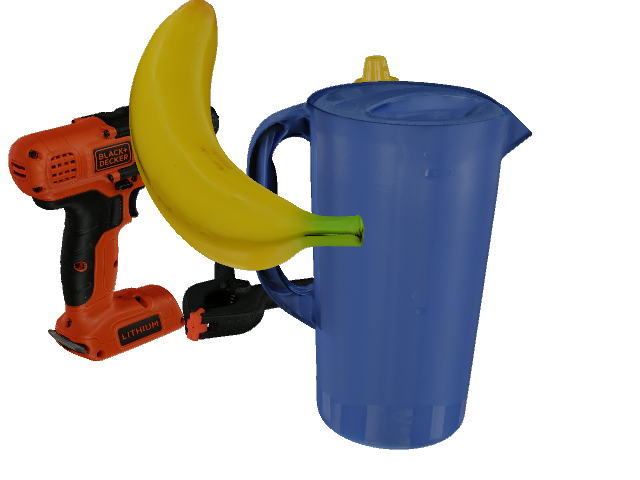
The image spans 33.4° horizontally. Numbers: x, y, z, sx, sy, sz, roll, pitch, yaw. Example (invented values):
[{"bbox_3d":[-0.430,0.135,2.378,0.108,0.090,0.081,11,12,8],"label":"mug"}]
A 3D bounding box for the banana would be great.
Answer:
[{"bbox_3d":[-0.050,-0.046,0.476,0.069,0.037,0.198,-16,46,-17],"label":"banana"}]

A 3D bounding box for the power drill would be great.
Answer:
[{"bbox_3d":[-0.151,-0.013,0.840,0.184,0.188,0.057,-20,27,-41],"label":"power drill"}]

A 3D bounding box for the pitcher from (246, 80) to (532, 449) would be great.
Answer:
[{"bbox_3d":[0.043,0.016,0.736,0.149,0.243,0.144,17,25,37],"label":"pitcher"}]

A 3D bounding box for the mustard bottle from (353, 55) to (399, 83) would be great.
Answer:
[{"bbox_3d":[0.054,-0.071,0.964,0.096,0.192,0.058,-23,28,-40],"label":"mustard bottle"}]

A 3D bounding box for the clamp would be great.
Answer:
[{"bbox_3d":[-0.090,0.052,1.063,0.120,0.039,0.171,16,20,30],"label":"clamp"}]
